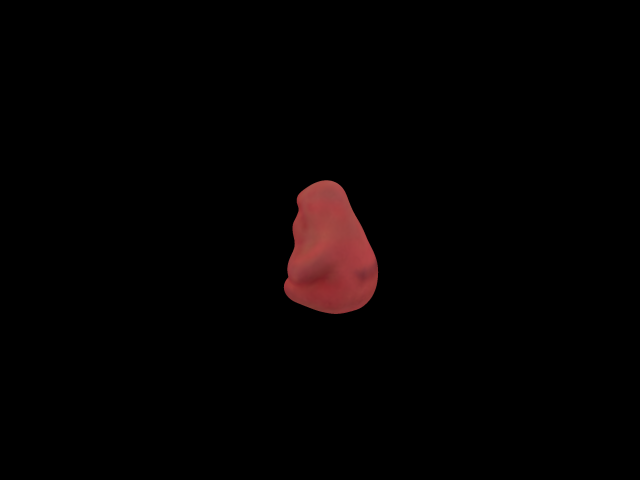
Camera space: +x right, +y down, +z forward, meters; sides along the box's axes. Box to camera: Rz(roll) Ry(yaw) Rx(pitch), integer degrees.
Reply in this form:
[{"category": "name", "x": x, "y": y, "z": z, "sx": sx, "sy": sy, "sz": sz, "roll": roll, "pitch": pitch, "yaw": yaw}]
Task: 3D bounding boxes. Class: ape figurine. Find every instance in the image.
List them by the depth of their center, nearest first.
[{"category": "ape figurine", "x": 0.004, "y": 0.001, "z": 0.400, "sx": 0.075, "sy": 0.092, "sz": 0.078, "roll": 18, "pitch": 32, "yaw": 32}]
